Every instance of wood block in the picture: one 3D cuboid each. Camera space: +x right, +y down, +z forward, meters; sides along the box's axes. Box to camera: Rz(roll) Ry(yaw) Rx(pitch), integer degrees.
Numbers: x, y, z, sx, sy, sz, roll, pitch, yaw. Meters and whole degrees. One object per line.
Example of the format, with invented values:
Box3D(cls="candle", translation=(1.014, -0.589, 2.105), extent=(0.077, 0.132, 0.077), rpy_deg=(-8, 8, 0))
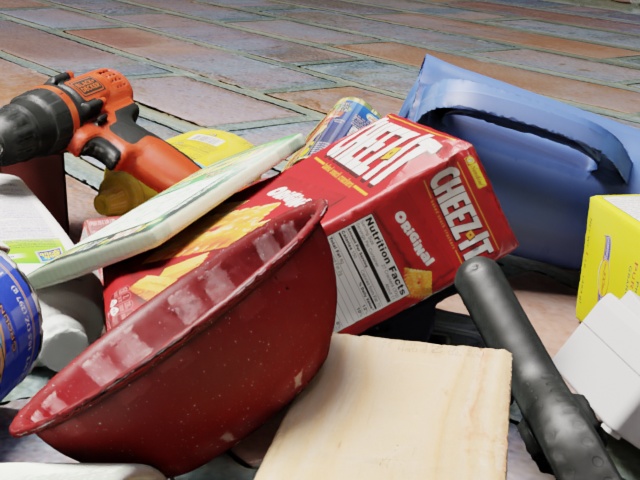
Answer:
Box3D(cls="wood block", translation=(0.023, 0.119, 0.399), extent=(0.090, 0.091, 0.206), rpy_deg=(5, 19, 10))

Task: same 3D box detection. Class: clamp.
Box3D(cls="clamp", translation=(0.109, 0.081, 0.503), extent=(0.039, 0.120, 0.171), rpy_deg=(-34, 22, 5))

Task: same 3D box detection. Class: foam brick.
Box3D(cls="foam brick", translation=(-0.233, -0.040, 0.872), extent=(0.051, 0.078, 0.053), rpy_deg=(-3, 19, -10))

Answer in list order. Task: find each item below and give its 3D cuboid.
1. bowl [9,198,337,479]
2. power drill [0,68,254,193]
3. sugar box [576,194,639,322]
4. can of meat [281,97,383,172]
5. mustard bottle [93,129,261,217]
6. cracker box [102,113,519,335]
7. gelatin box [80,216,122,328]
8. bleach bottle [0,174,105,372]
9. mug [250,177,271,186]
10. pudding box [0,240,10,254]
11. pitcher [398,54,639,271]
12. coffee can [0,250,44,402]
Box3D(cls="bowl", translation=(-0.048, 0.050, 0.451), extent=(0.162, 0.055, 0.162), rpy_deg=(-35, 8, 5))
Box3D(cls="power drill", translation=(-0.150, -0.055, 0.821), extent=(0.187, 0.057, 0.184), rpy_deg=(39, 29, 3))
Box3D(cls="sugar box", translation=(0.215, 0.040, 0.655), extent=(0.048, 0.093, 0.176), rpy_deg=(-1, 18, -9))
Box3D(cls="can of meat", translation=(0.004, -0.054, 0.838), extent=(0.057, 0.102, 0.083), rpy_deg=(38, 50, -9))
Box3D(cls="mustard bottle", translation=(-0.136, -0.054, 0.955), extent=(0.096, 0.058, 0.191), rpy_deg=(17, 22, 23))
Box3D(cls="cracker box", translation=(-0.018, 0.007, 0.615), extent=(0.213, 0.072, 0.164), rpy_deg=(-28, 17, -4))
Box3D(cls="gelatin box", translation=(-0.111, 0.017, 0.728), extent=(0.089, 0.030, 0.073), rpy_deg=(-8, 59, -26))
Box3D(cls="bleach bottle", translation=(-0.211, 0.023, 0.712), extent=(0.102, 0.068, 0.251), rpy_deg=(-10, 24, -26))
Box3D(cls="mug", translation=(-0.005, 0.001, 0.773), extent=(0.082, 0.093, 0.117), rpy_deg=(10, -4, 36))
Box3D(cls="pudding box", translation=(-0.245, 0.023, 0.657), extent=(0.039, 0.090, 0.114), rpy_deg=(28, -2, -39))
Box3D(cls="pitcher", translation=(0.170, -0.046, 0.793), extent=(0.243, 0.145, 0.149), rpy_deg=(16, 26, 2))
Box3D(cls="coffee can", translation=(-0.210, 0.063, 0.521), extent=(0.103, 0.103, 0.140), rpy_deg=(5, 18, 8))
